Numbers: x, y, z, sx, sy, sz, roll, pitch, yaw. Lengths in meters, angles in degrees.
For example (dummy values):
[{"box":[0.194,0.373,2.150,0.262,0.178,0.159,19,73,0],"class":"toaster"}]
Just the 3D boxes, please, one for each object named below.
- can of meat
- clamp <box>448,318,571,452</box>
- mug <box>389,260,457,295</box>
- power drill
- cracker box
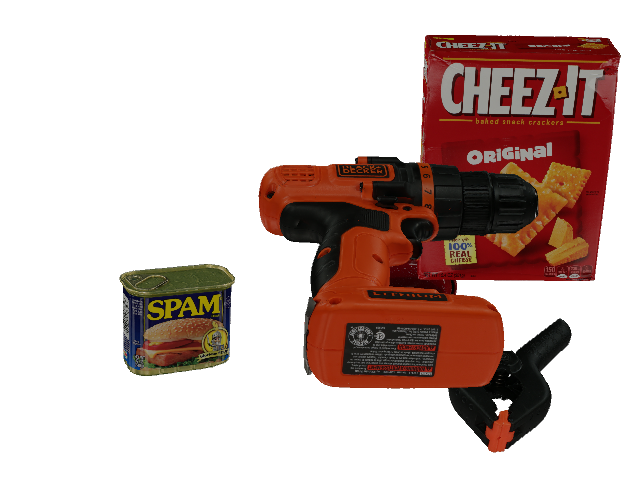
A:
[{"box":[-0.132,0.073,0.982,0.102,0.084,0.057,-5,20,-23],"class":"can of meat"},{"box":[0.153,0.104,0.853,0.120,0.039,0.171,-2,32,1],"class":"clamp"},{"box":[0.097,0.073,1.107,0.117,0.081,0.093,-31,43,-32],"class":"mug"},{"box":[0.056,0.011,0.642,0.184,0.057,0.187,-1,30,-3],"class":"power drill"},{"box":[0.171,-0.070,0.952,0.164,0.214,0.072,1,23,3],"class":"cracker box"}]
